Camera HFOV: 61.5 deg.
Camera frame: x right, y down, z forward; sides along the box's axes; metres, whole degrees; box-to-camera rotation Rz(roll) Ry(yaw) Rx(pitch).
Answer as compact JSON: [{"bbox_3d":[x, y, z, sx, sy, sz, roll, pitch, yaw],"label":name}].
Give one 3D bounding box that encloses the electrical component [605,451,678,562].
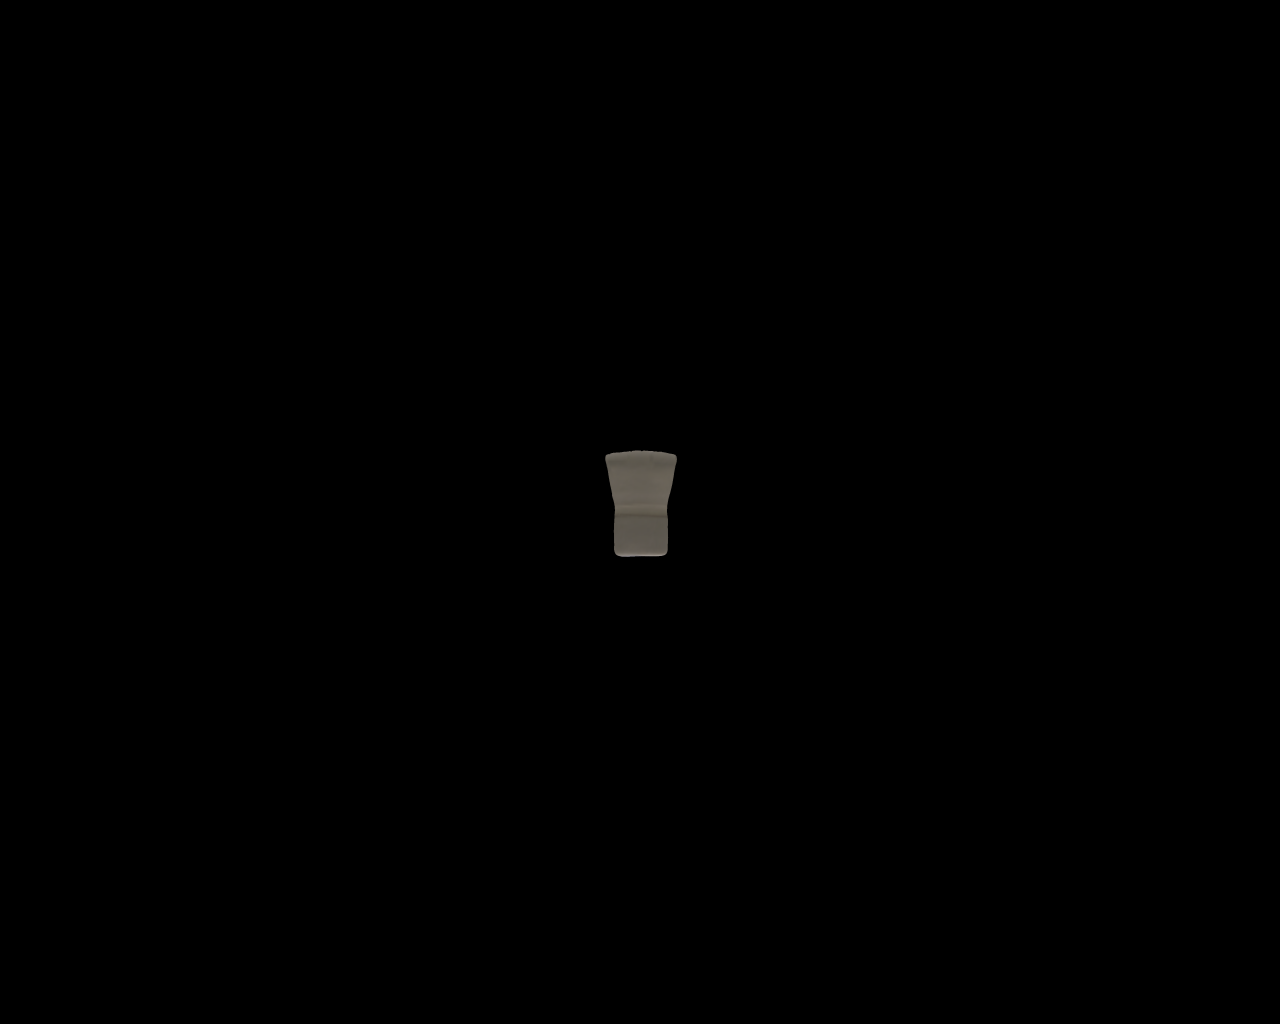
[{"bbox_3d":[0.001,-0.003,0.650,0.044,0.065,0.044,0,-2,0],"label":"electrical component"}]
